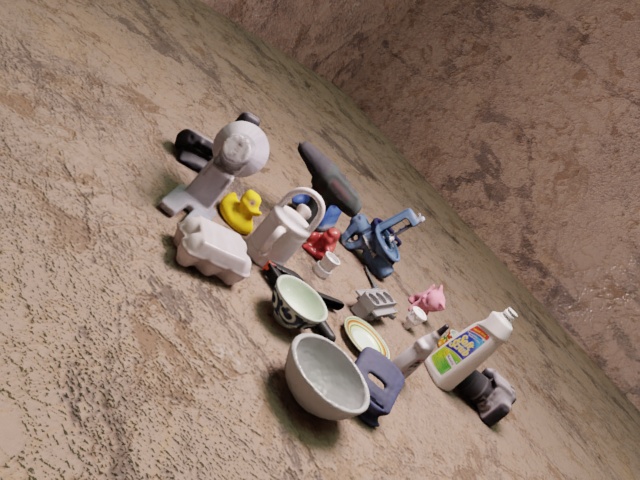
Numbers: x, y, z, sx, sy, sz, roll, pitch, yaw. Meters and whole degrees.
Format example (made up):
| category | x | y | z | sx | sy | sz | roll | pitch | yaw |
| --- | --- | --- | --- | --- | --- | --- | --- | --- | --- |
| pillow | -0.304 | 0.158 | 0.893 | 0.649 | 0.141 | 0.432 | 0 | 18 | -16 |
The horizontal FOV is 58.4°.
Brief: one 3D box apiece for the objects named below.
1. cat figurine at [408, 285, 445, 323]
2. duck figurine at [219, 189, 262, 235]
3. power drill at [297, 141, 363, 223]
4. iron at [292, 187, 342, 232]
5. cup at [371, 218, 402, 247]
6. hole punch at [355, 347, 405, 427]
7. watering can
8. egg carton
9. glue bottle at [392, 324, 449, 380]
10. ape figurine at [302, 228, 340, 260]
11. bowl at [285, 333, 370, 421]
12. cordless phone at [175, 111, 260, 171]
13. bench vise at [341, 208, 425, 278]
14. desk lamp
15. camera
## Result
| category | x | y | z | sx | sy | sz | roll | pitch | yaw |
| --- | --- | --- | --- | --- | --- | --- | --- | --- | --- |
| cat figurine | 0.313 | 0.170 | 1.625 | 0.067 | 0.117 | 0.128 | 39 | 20 | -9 |
| duck figurine | -0.170 | -0.076 | 1.281 | 0.104 | 0.086 | 0.078 | 52 | 22 | 25 |
| power drill | -0.016 | -0.110 | 1.454 | 0.230 | 0.208 | 0.075 | 35 | 21 | -18 |
| iron | 0.029 | -0.114 | 1.644 | 0.118 | 0.141 | 0.259 | 47 | 21 | 13 |
| cup | 0.183 | 0.001 | 1.760 | 0.118 | 0.095 | 0.091 | 38 | 21 | -12 |
| hole punch | 0.096 | 0.271 | 1.062 | 0.109 | 0.091 | 0.101 | 41 | 20 | -4 |
| watering can | -0.067 | -0.035 | 1.230 | 0.101 | 0.194 | 0.172 | 34 | 21 | -20 |
| egg carton | -0.198 | 0.019 | 1.062 | 0.151 | 0.069 | 0.107 | 27 | 25 | -36 |
| glue bottle | 0.212 | 0.238 | 1.222 | 0.078 | 0.173 | 0.037 | 11 | 37 | -55 |
| ape figurine | 0.013 | 0.005 | 1.445 | 0.076 | 0.092 | 0.077 | 22 | 28 | -43 |
| bowl | 0.000 | 0.242 | 0.965 | 0.168 | 0.074 | 0.167 | 36 | 21 | -16 |
| cordless phone | -0.241 | -0.247 | 1.354 | 0.148 | 0.185 | 0.094 | 28 | 25 | -35 |
| bench vise | 0.175 | -0.026 | 1.619 | 0.207 | 0.219 | 0.121 | 40 | 20 | -6 |
| desk lamp | -0.200 | -0.140 | 1.171 | 0.118 | 0.213 | 0.203 | 39 | 20 | -9 |
| camera | 0.411 | 0.365 | 1.435 | 0.137 | 0.100 | 0.143 | 40 | 20 | -7 |
